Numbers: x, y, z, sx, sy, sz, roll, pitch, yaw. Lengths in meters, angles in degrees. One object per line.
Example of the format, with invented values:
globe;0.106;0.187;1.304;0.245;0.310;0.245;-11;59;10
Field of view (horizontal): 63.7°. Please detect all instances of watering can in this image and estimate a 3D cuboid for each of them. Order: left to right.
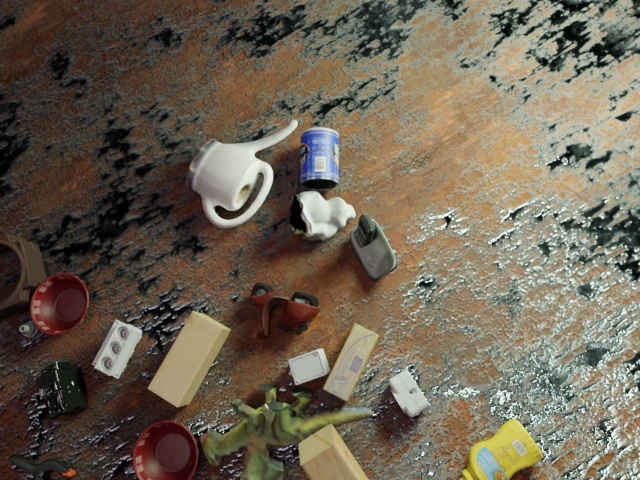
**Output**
watering can;-0.218;-0.202;1.376;0.225;0.103;0.350;26;81;12

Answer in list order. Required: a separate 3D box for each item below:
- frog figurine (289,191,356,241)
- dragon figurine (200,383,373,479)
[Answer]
frog figurine;0.004;-0.067;1.336;0.160;0.120;0.139;-14;63;-34
dragon figurine;-0.091;0.481;1.210;0.410;0.122;0.242;6;94;9
